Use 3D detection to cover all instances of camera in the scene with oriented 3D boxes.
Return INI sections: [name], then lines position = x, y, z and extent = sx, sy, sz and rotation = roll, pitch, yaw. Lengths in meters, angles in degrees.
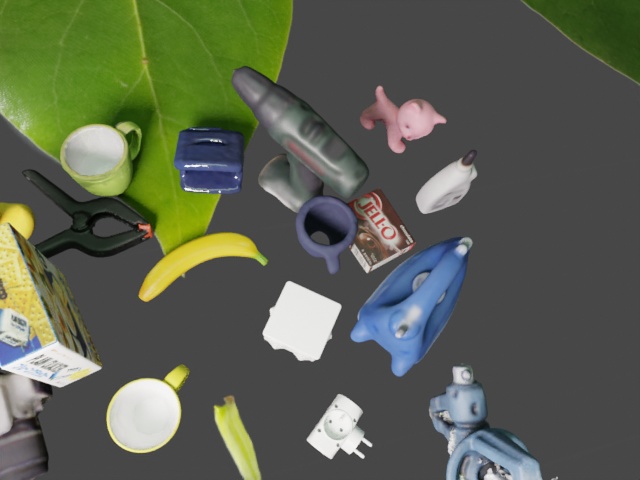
[camera]
position = -0.409, 0.244, 0.716
extent = 0.143, 0.101, 0.137
rotation = -21, 75, -15

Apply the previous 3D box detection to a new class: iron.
[iron]
position = 0.162, 0.066, 0.841
extent = 0.118, 0.141, 0.259
rotation = 38, 70, 6

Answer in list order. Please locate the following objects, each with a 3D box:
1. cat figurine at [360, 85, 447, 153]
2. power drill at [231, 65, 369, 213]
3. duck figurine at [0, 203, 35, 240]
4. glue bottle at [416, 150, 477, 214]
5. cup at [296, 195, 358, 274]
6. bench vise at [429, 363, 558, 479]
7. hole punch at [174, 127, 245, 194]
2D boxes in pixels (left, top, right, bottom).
[cat figurine]
position = 0.138, -0.207, 0.947
extent = 0.127, 0.117, 0.067
rotation = 39, 70, 6
[power drill]
position = -0.038, -0.130, 0.845
extent = 0.229, 0.208, 0.076
rotation = 36, 70, 5
[duck figurine]
position = -0.466, -0.027, 0.811
extent = 0.105, 0.086, 0.077
rotation = -22, 75, -15
[glue bottle]
position = 0.207, -0.095, 0.888
extent = 0.078, 0.173, 0.037
rotation = -17, 74, -13
[cup]
position = 0.008, 0.003, 0.865
extent = 0.092, 0.095, 0.118
rotation = -7, 72, -11
[bench vise]
position = 0.206, 0.268, 0.734
extent = 0.122, 0.219, 0.207
rotation = -25, 76, -16
[hole punch]
position = -0.172, -0.133, 0.889
extent = 0.109, 0.091, 0.101
rotation = 1, 70, -8
